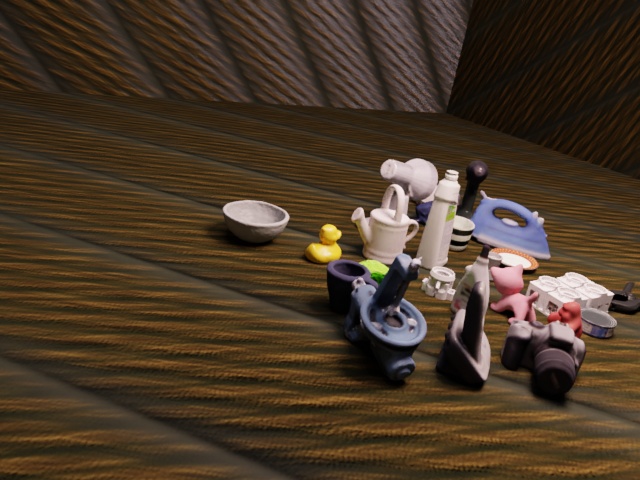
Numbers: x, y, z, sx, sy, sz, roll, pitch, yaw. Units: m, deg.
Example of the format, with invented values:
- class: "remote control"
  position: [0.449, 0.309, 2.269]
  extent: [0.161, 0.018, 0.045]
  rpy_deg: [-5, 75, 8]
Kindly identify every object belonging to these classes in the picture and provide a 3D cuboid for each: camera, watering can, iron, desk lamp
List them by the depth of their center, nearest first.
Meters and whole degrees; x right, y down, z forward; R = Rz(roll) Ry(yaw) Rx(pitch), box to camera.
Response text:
- class: "camera"
  position: [0.415, 0.211, 1.053]
  extent: [0.143, 0.101, 0.137]
  rpy_deg: [16, 23, 14]
- class: "watering can"
  position: [0.166, -0.043, 1.433]
  extent: [0.173, 0.194, 0.100]
  rpy_deg: [-8, 28, -37]
- class: "desk lamp"
  position: [0.225, -0.129, 1.636]
  extent: [0.204, 0.213, 0.117]
  rpy_deg: [-11, 30, -41]
- class: "iron"
  position: [0.564, -0.047, 1.680]
  extent: [0.257, 0.141, 0.119]
  rpy_deg: [20, 24, 23]

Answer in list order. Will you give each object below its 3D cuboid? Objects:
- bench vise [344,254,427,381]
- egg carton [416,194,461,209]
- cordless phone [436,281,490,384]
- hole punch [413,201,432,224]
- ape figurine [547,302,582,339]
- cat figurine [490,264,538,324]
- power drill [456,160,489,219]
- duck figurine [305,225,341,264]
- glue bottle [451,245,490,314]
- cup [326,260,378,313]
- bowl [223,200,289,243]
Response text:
- class: "bench vise"
  position: [0.106, 0.108, 1.010]
  extent: [0.122, 0.220, 0.206]
  rpy_deg: [-11, 30, -41]
- class: "egg carton"
  position: [0.396, -0.140, 1.926]
  extent: [0.150, 0.069, 0.107]
  rpy_deg: [3, 23, -17]
- class: "cordless phone"
  position: [0.280, 0.149, 1.033]
  extent: [0.094, 0.185, 0.148]
  rpy_deg: [15, 23, 12]
- class: "hole punch"
  position: [0.351, -0.095, 1.770]
  extent: [0.100, 0.091, 0.109]
  rpy_deg: [21, 25, 25]
- class: "ape figurine"
  position: [0.520, 0.170, 1.207]
  extent: [0.076, 0.092, 0.078]
  rpy_deg: [14, 23, 9]
- class: "cat figurine"
  position: [0.432, 0.113, 1.273]
  extent: [0.067, 0.118, 0.127]
  rpy_deg: [-3, 26, -28]
- class: "power drill"
  position: [0.483, -0.156, 1.820]
  extent: [0.075, 0.208, 0.230]
  rpy_deg: [13, 23, 8]
- class: "duck figurine"
  position: [0.013, 0.005, 1.393]
  extent: [0.077, 0.086, 0.105]
  rpy_deg: [28, 29, 37]
- class: "glue bottle"
  position: [0.330, 0.089, 1.214]
  extent: [0.037, 0.173, 0.077]
  rpy_deg: [-7, 28, -35]
- class: "cup"
  position: [0.063, 0.104, 1.167]
  extent: [0.117, 0.095, 0.092]
  rpy_deg: [24, 26, 30]
- class: "bowl"
  position: [-0.163, -0.038, 1.435]
  extent: [0.167, 0.075, 0.167]
  rpy_deg: [9, 22, -3]
